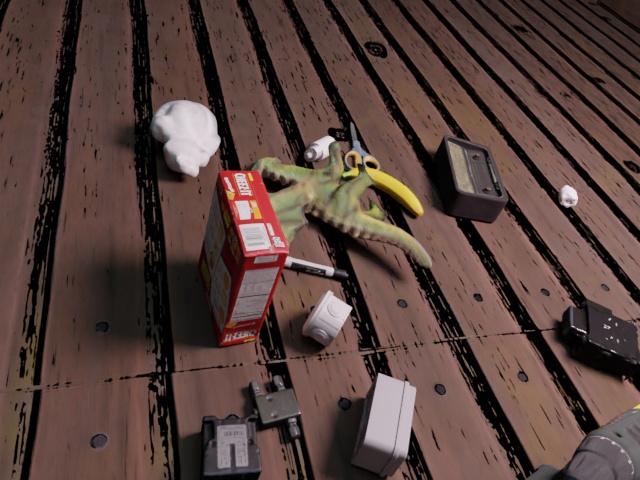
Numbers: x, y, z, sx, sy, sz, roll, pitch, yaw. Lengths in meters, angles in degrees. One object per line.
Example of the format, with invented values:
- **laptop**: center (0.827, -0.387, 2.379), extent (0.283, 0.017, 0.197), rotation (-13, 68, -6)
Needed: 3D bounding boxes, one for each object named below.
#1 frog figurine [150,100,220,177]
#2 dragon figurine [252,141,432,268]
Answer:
- **frog figurine**: center (-0.270, -0.204, 1.022), extent (0.136, 0.121, 0.163), rotation (26, 27, -22)
- **dragon figurine**: center (0.003, -0.050, 1.000), extent (0.245, 0.119, 0.417), rotation (-27, 57, -19)
